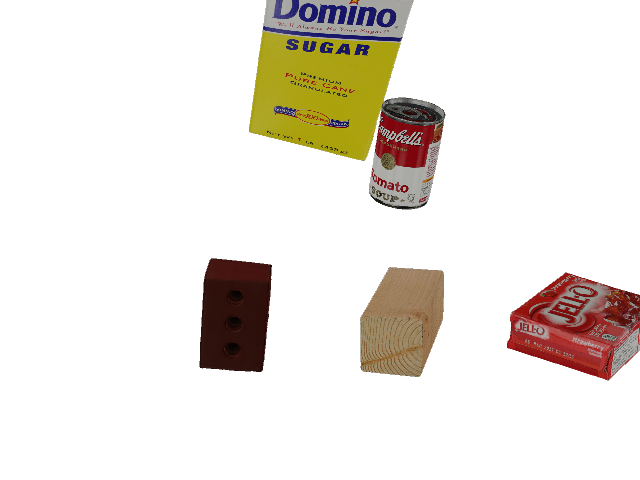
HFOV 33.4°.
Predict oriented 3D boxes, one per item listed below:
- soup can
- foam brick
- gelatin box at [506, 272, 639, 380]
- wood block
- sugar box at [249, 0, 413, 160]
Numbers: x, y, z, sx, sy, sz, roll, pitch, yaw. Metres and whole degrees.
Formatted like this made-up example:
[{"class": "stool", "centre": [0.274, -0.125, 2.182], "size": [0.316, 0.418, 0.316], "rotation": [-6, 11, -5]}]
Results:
[{"class": "soup can", "centre": [0.091, -0.093, 1.139], "size": [0.068, 0.102, 0.068], "rotation": [6, 28, -4]}, {"class": "foam brick", "centre": [-0.068, 0.060, 0.866], "size": [0.053, 0.078, 0.051], "rotation": [4, 15, 0]}, {"class": "gelatin box", "centre": [0.179, 0.056, 0.723], "size": [0.073, 0.030, 0.089], "rotation": [18, 27, 33]}, {"class": "wood block", "centre": [0.126, 0.118, 1.605], "size": [0.091, 0.090, 0.206], "rotation": [4, 20, 14]}, {"class": "sugar box", "centre": [0.006, -0.130, 0.728], "size": [0.093, 0.048, 0.176], "rotation": [13, -30, 0]}]
